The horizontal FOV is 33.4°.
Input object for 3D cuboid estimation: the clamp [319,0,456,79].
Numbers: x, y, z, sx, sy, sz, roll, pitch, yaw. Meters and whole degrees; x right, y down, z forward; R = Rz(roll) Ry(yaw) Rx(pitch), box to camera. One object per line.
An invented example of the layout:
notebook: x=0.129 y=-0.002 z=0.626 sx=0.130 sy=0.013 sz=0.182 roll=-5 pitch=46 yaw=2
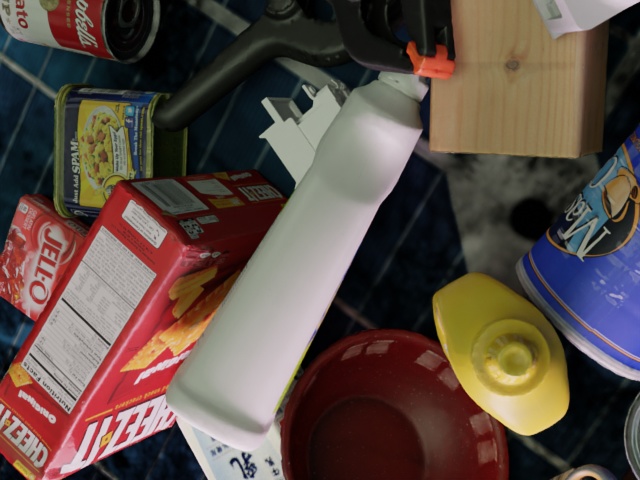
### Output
clamp: x=0.032 y=-0.166 z=0.629 sx=0.172 sy=0.039 sz=0.120 roll=50 pitch=132 yaw=33

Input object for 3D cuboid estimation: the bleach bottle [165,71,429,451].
bleach bottle: x=-0.004 y=0.001 z=0.659 sx=0.068 sy=0.102 sz=0.251 roll=29 pitch=97 yaw=-2

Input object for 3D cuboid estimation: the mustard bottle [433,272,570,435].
mustard bottle: x=0.104 y=0.064 z=0.617 sx=0.058 sy=0.191 sz=0.096 roll=-30 pitch=85 yaw=3

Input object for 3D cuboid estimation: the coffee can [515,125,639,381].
coffee can: x=0.196 y=-0.004 z=0.614 sx=0.103 sy=0.102 sz=0.140 roll=43 pitch=112 yaw=14

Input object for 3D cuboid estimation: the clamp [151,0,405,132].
clamp: x=-0.027 y=-0.151 z=0.726 sx=0.210 sy=0.036 sz=0.164 roll=5 pitch=86 yaw=21

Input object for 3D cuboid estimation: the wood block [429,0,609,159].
wood block: x=0.122 y=-0.156 z=0.635 sx=0.091 sy=0.090 sz=0.206 roll=5 pitch=99 yaw=24

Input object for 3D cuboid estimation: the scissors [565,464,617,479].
scissors: x=0.182 y=0.239 z=0.650 sx=0.096 sy=0.016 sz=0.202 roll=-1 pitch=91 yaw=33

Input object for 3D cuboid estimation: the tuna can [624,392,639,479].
tuna can: x=0.220 y=0.114 z=0.613 sx=0.086 sy=0.033 sz=0.086 roll=-4 pitch=83 yaw=31

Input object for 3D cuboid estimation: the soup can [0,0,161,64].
soup can: x=-0.178 y=-0.172 z=0.788 sx=0.102 sy=0.068 sz=0.068 roll=15 pitch=104 yaw=24

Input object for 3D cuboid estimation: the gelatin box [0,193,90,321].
gelatin box: x=-0.219 y=0.018 z=0.855 sx=0.073 sy=0.030 sz=0.089 roll=32 pitch=110 yaw=18

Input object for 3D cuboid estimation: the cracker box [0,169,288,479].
cracker box: x=-0.117 y=0.056 z=0.738 sx=0.072 sy=0.164 sz=0.214 roll=41 pitch=112 yaw=17

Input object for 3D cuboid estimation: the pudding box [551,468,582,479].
pudding box: x=0.143 y=0.218 z=0.707 sx=0.114 sy=0.039 sz=0.090 roll=-35 pitch=81 yaw=27

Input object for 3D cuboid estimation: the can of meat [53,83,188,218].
can of meat: x=-0.147 y=-0.064 z=0.795 sx=0.084 sy=0.057 sz=0.102 roll=7 pitch=100 yaw=23

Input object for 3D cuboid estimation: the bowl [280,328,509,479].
bowl: x=0.042 y=0.142 z=0.705 sx=0.162 sy=0.161 sz=0.055 roll=61 pitch=153 yaw=6
